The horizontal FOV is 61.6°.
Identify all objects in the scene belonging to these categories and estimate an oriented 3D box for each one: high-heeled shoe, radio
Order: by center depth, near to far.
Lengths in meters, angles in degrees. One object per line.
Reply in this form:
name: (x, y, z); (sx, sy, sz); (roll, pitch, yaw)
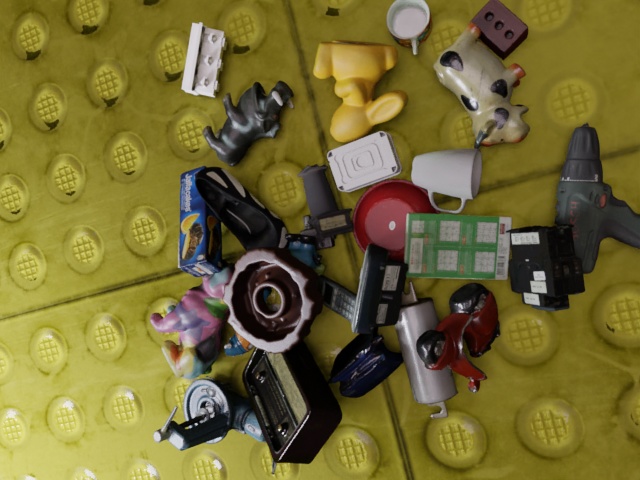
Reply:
radio: (-0.058, 0.266, 0.941); (0.131, 0.073, 0.230); (-60, 32, 16)
high-heeled shoe: (-0.135, -0.024, 0.976); (0.086, 0.145, 0.249); (-34, 82, 17)

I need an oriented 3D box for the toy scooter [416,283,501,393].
toy scooter: (0.244, 0.168, 0.883); (0.135, 0.184, 0.075); (54, 151, -10)

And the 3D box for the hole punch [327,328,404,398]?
hole punch: (0.084, 0.223, 0.945); (0.142, 0.116, 0.092); (-41, 90, 16)

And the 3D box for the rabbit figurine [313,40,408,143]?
rabbit figurine: (0.071, -0.252, 0.933); (0.162, 0.122, 0.173); (11, 111, 7)

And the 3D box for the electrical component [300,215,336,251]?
electrical component: (-0.002, -0.003, 1.001); (0.063, 0.021, 0.094); (-9, 90, 17)

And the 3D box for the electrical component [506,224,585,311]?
electrical component: (0.351, 0.043, 0.844); (0.058, 0.115, 0.134); (-7, 92, -12)

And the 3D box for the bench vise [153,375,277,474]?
bench vise: (-0.186, 0.331, 0.976); (0.224, 0.240, 0.128); (30, 106, 29)

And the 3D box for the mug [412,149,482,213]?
mug: (0.211, -0.103, 0.906); (0.107, 0.081, 0.109); (11, 103, 27)

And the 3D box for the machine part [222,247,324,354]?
machine part: (-0.079, 0.100, 0.912); (0.180, 0.056, 0.179); (2, 95, 25)

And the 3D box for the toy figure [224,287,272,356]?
toy figure: (-0.128, 0.160, 1.019); (0.058, 0.064, 0.154); (35, 96, 38)

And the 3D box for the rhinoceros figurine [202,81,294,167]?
rhinoceros figurine: (-0.131, -0.222, 1.000); (0.190, 0.073, 0.112); (-45, 79, 15)

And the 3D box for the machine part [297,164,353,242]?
machine part: (0.007, -0.070, 0.975); (0.084, 0.039, 0.139); (-19, 80, -17)

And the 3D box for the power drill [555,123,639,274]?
power drill: (0.472, -0.051, 0.824); (0.207, 0.086, 0.231); (13, 99, 12)

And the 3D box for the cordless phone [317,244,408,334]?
cordless phone: (0.056, 0.070, 0.937); (0.184, 0.089, 0.146); (23, 107, 53)

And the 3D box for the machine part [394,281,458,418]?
machine part: (0.180, 0.189, 0.929); (0.079, 0.079, 0.243); (-16, 88, 17)

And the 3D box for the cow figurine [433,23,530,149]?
cow figurine: (0.265, -0.235, 0.873); (0.127, 0.085, 0.195); (-42, 84, 9)

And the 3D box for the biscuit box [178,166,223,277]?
biscuit box: (-0.224, -0.036, 1.009); (0.059, 0.062, 0.203); (-14, 65, 16)

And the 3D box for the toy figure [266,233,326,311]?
toy figure: (-0.038, 0.078, 0.972); (0.082, 0.089, 0.180); (13, 95, 49)

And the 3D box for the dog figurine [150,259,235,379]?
dog figurine: (-0.202, 0.145, 1.030); (0.219, 0.108, 0.191); (-27, 85, 14)
